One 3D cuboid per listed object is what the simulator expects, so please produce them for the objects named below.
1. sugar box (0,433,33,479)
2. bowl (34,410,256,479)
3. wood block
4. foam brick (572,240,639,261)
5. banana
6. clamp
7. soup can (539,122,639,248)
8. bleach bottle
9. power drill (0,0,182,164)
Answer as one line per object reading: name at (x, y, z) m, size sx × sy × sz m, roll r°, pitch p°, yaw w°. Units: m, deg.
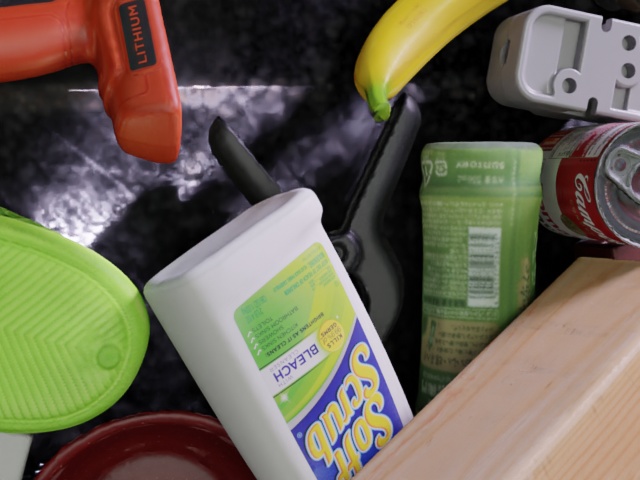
sugar box at (-0.250, 0.124, 0.566) m, size 0.176 × 0.048 × 0.093 m, roll 16°, pitch 89°, yaw -15°
bowl at (-0.090, 0.168, 0.594) m, size 0.162 × 0.055 × 0.162 m, roll -1°, pitch 94°, yaw -11°
wood block at (0.118, 0.105, 0.536) m, size 0.205 × 0.090 × 0.091 m, roll -38°, pitch 113°, yaw -28°
foam brick at (0.201, 0.019, 0.643) m, size 0.078 × 0.053 × 0.051 m, roll -15°, pitch 97°, yaw -11°
banana at (0.085, -0.133, 0.604) m, size 0.197 × 0.070 × 0.037 m, roll -41°, pitch 139°, yaw -14°
clamp at (-0.004, 0.001, 0.609) m, size 0.120 × 0.039 × 0.171 m, roll 1°, pitch 94°, yaw -1°
soup can at (0.165, -0.032, 0.606) m, size 0.068 × 0.102 × 0.068 m, roll -1°, pitch 94°, yaw -11°
bleach bottle at (0.012, 0.104, 0.566) m, size 0.102 × 0.068 × 0.251 m, roll -37°, pitch 103°, yaw -31°
power drill at (-0.166, -0.069, 0.528) m, size 0.187 × 0.057 × 0.184 m, roll -6°, pitch 63°, yaw -15°
